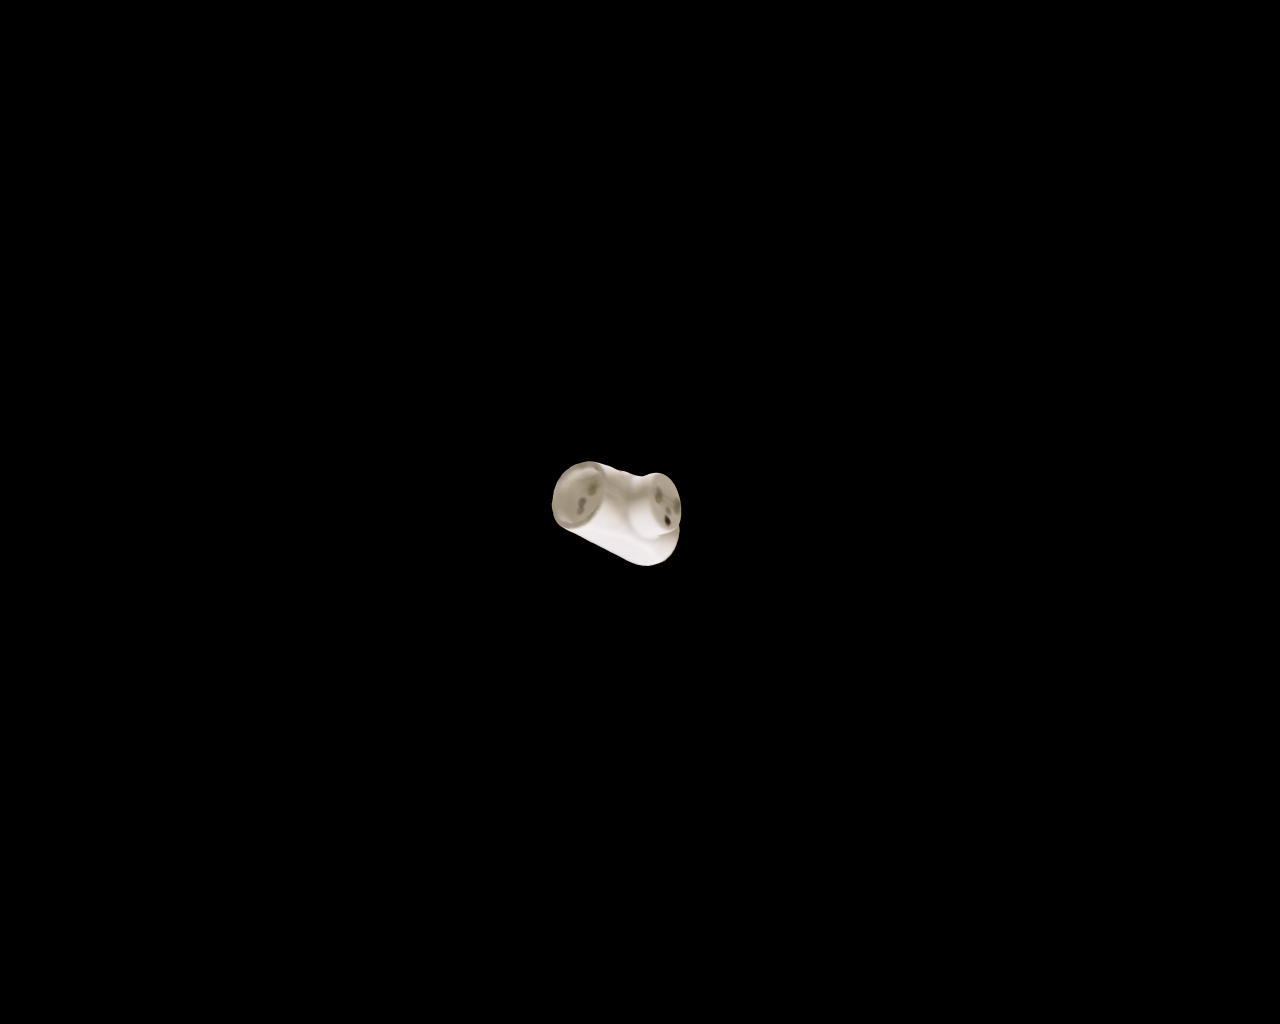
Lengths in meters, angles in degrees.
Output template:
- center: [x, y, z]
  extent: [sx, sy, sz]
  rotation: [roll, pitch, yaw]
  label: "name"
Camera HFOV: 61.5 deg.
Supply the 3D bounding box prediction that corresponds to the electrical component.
- center: [0.001, -0.003, 0.650]
  extent: [0.079, 0.044, 0.077]
  rotation: [-17, -29, 32]
  label: "electrical component"
